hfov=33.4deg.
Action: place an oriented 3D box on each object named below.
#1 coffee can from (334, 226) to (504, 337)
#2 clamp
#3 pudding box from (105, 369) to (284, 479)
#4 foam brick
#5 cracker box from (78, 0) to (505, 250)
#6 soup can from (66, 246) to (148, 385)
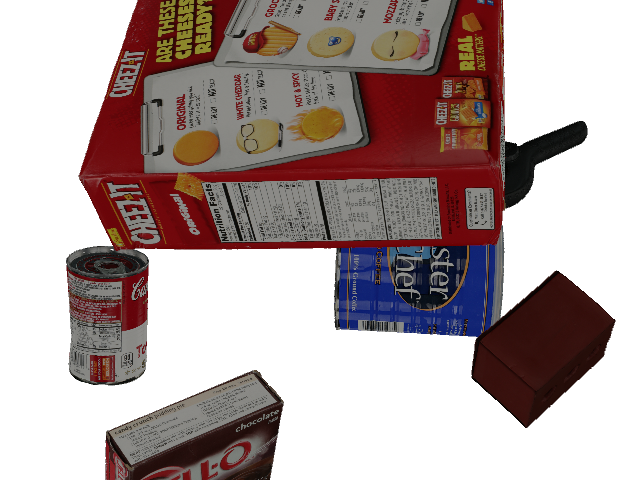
[{"bbox_3d":[0.086,0.032,0.937,0.140,0.103,0.103,3,0,5],"label":"coffee can"},{"bbox_3d":[0.180,-0.091,1.086,0.120,0.039,0.171,29,56,29],"label":"clamp"},{"bbox_3d":[-0.082,0.142,0.688,0.113,0.090,0.039,-22,50,-32],"label":"pudding box"},{"bbox_3d":[0.142,0.070,0.686,0.078,0.051,0.053,-37,-30,-20],"label":"foam brick"},{"bbox_3d":[-0.006,-0.074,0.594,0.214,0.164,0.072,-1,-41,11],"label":"cracker box"},{"bbox_3d":[-0.181,0.064,0.905,0.068,0.102,0.068,4,19,-1],"label":"soup can"}]
